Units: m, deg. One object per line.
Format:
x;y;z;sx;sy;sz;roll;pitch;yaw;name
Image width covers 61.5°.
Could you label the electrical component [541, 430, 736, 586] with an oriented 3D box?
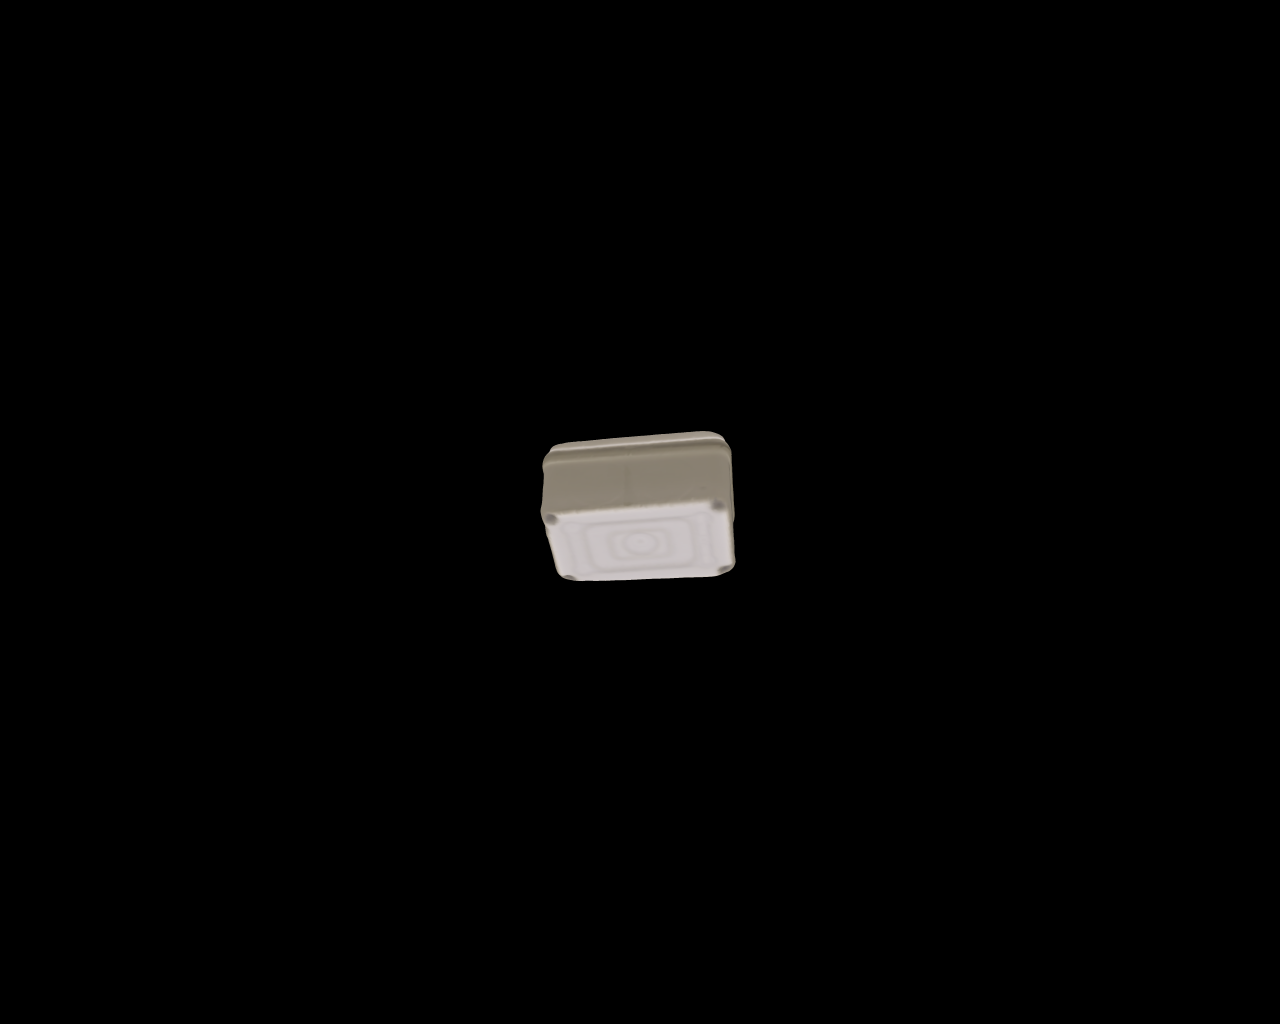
0.001;-0.003;0.650;0.113;0.057;0.078;-4;-39;5;electrical component
